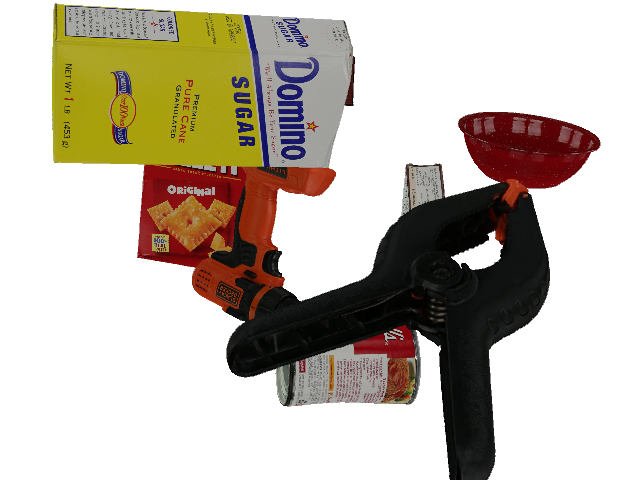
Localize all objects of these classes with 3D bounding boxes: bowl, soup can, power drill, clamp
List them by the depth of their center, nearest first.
[{"bbox_3d":[0.057,0.034,0.466,0.120,0.039,0.171,37,55,23],"label":"clamp"},{"bbox_3d":[0.020,0.095,0.834,0.102,0.068,0.068,0,0,-12],"label":"soup can"},{"bbox_3d":[-0.047,0.004,1.136,0.185,0.188,0.057,23,9,34],"label":"power drill"},{"bbox_3d":[0.234,-0.100,1.221,0.162,0.055,0.162,5,22,-2],"label":"bowl"}]

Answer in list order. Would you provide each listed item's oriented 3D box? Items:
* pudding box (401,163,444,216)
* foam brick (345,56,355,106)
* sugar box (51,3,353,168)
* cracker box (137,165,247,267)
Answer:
[{"bbox_3d":[0.096,-0.010,0.997,0.039,0.090,0.113,2,29,0],"label":"pudding box"},{"bbox_3d":[-0.006,-0.167,1.100,0.078,0.051,0.053,2,11,-5],"label":"foam brick"},{"bbox_3d":[-0.074,-0.091,0.654,0.176,0.048,0.093,1,-45,-12],"label":"sugar box"},{"bbox_3d":[-0.184,-0.066,1.615,0.164,0.214,0.072,10,20,6],"label":"cracker box"}]
